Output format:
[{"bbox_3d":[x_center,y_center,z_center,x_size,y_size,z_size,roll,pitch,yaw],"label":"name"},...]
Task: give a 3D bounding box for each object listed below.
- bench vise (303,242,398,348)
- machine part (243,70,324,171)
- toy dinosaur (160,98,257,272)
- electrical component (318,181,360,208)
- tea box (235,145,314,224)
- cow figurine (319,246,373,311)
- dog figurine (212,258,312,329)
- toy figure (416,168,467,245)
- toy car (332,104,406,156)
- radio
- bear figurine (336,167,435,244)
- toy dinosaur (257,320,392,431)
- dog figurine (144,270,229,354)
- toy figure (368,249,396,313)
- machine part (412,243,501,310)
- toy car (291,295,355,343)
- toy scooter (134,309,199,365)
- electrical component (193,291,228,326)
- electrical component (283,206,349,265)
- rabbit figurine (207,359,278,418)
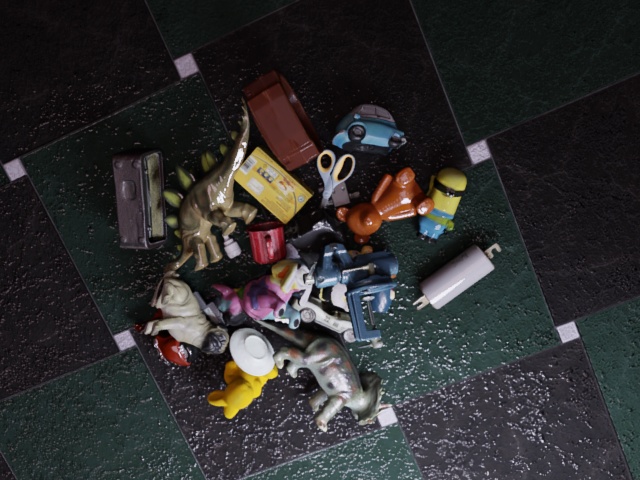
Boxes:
[{"bbox_3d":[0.079,0.121,1.183,0.224,0.129,0.240,-6,77,-25],"label":"bench vise"},{"bbox_3d":[-0.077,-0.255,1.159,0.087,0.201,0.201,-29,99,11],"label":"machine part"},{"bbox_3d":[-0.251,-0.092,1.215,0.198,0.105,0.471,44,115,7],"label":"toy dinosaur"},{"bbox_3d":[0.045,-0.112,1.273,0.094,0.021,0.063,-15,100,7],"label":"electrical component"},{"bbox_3d":[-0.108,-0.130,1.254,0.169,0.068,0.098,43,102,-6],"label":"tea box"},{"bbox_3d":[0.063,0.081,1.291,0.098,0.068,0.167,22,101,5],"label":"cow figurine"},{"bbox_3d":[-0.145,0.119,1.267,0.219,0.108,0.191,10,73,31],"label":"dog figurine"},{"bbox_3d":[0.280,-0.077,1.233,0.082,0.089,0.180,21,100,-10],"label":"toy figure"},{"bbox_3d":[0.111,-0.251,1.203,0.162,0.109,0.103,4,84,-7],"label":"toy car"},{"bbox_3d":[-0.415,-0.095,1.246,0.073,0.131,0.229,-1,101,5],"label":"radio"},{"bbox_3d":[0.142,-0.073,1.224,0.196,0.132,0.120,-33,99,3],"label":"bear figurine"},{"bbox_3d":[0.019,0.313,1.319,0.192,0.131,0.404,-34,94,-3],"label":"toy dinosaur"},{"bbox_3d":[-0.299,0.174,1.278,0.190,0.121,0.172,17,86,-27],"label":"dog figurine"},{"bbox_3d":[0.150,0.096,1.293,0.064,0.058,0.154,7,97,-5],"label":"toy figure"},{"bbox_3d":[0.321,0.086,1.270,0.243,0.079,0.079,-38,97,11],"label":"machine part"},{"bbox_3d":[0.025,0.189,1.309,0.202,0.073,0.056,25,100,-2],"label":"toy car"},{"bbox_3d":[-0.388,0.236,1.342,0.135,0.075,0.183,-17,97,6],"label":"toy scooter"},{"bbox_3d":[-0.282,0.177,1.337,0.075,0.048,0.119,-37,97,9],"label":"electrical component"},{"bbox_3d":[-0.003,-0.004,1.250,0.115,0.058,0.134,-27,135,20],"label":"electrical component"},{"bbox_3d":[-0.199,0.352,1.306,0.162,0.173,0.122,-43,100,6],"label":"rabbit figurine"}]
